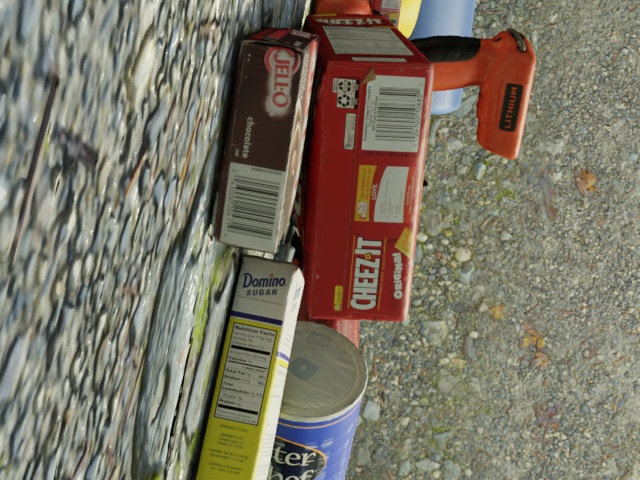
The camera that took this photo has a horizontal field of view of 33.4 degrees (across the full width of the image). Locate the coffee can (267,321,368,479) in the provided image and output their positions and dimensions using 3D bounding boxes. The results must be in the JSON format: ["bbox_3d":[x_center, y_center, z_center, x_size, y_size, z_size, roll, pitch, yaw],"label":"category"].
[{"bbox_3d":[-0.021,0.152,0.882,0.102,0.103,0.140,-74,174,-49],"label":"coffee can"}]

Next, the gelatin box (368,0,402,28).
[{"bbox_3d":[0.041,-0.219,0.917,0.089,0.030,0.073,-135,-132,-57],"label":"gelatin box"}]

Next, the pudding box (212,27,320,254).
[{"bbox_3d":[-0.028,-0.059,0.596,0.090,0.039,0.113,-69,171,-73],"label":"pudding box"}]

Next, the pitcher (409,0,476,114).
[{"bbox_3d":[0.129,-0.282,1.294,0.145,0.149,0.243,30,-59,57],"label":"pitcher"}]

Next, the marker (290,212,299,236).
[{"bbox_3d":[-0.006,0.001,0.957,0.121,0.020,0.020,59,38,-50],"label":"marker"}]

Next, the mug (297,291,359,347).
[{"bbox_3d":[-0.002,0.084,0.992,0.117,0.093,0.081,130,-37,-73],"label":"mug"}]

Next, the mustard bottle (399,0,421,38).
[{"bbox_3d":[0.069,-0.266,0.971,0.192,0.058,0.096,111,-40,-68],"label":"mustard bottle"}]

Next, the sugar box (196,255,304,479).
[{"bbox_3d":[-0.049,0.104,0.757,0.093,0.048,0.176,77,21,-80],"label":"sugar box"}]

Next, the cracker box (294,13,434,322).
[{"bbox_3d":[0.021,-0.060,0.733,0.214,0.072,0.164,-103,-164,-70],"label":"cracker box"}]

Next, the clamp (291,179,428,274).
[{"bbox_3d":[0.038,-0.047,1.026,0.209,0.036,0.164,-43,150,-27],"label":"clamp"}]

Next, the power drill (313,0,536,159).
[{"bbox_3d":[0.076,-0.111,0.891,0.057,0.187,0.184,-99,-167,-58],"label":"power drill"}]

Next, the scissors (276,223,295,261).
[{"bbox_3d":[-0.034,0.020,0.942,0.096,0.016,0.202,65,37,-84],"label":"scissors"}]
